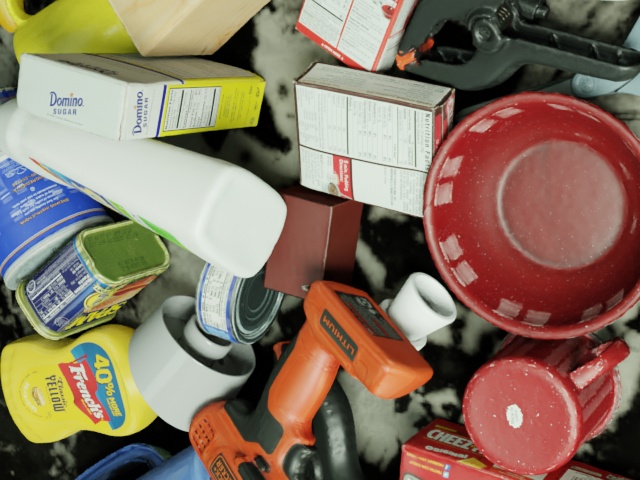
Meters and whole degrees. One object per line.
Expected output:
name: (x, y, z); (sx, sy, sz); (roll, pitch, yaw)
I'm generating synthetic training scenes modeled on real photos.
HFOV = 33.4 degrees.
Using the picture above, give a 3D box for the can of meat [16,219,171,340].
can of meat: (-0.184, 0.029, 0.879); (0.084, 0.101, 0.057); (-38, 81, 28)

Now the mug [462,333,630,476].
mug: (0.155, 0.101, 0.712); (0.117, 0.081, 0.093); (-35, 82, 31)

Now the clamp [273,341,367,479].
clamp: (0.010, 0.173, 0.801); (0.165, 0.036, 0.210); (-33, 67, 58)

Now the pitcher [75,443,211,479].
pitcher: (-0.142, 0.253, 0.896); (0.243, 0.144, 0.149); (-38, 93, 26)

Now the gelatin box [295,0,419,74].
gelatin box: (0.029, -0.168, 0.744); (0.073, 0.030, 0.089); (38, 133, 18)

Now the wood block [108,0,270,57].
wood block: (-0.057, -0.228, 0.757); (0.206, 0.090, 0.090); (-36, 82, 31)

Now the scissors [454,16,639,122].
scissors: (0.181, -0.121, 0.688); (0.202, 0.016, 0.096); (6, 102, 29)

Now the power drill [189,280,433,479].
power drill: (-0.005, 0.137, 0.742); (0.188, 0.057, 0.185); (-55, 50, 18)

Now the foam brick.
foam brick: (-0.005, 0.001, 0.798); (0.051, 0.052, 0.078); (16, 108, 26)

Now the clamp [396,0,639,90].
clamp: (0.114, -0.150, 0.682); (0.172, 0.039, 0.120); (-2, 113, 41)

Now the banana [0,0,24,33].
banana: (-0.268, -0.278, 0.897); (0.070, 0.037, 0.198); (23, 111, 24)

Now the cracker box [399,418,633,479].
cracker box: (0.134, 0.254, 0.763); (0.164, 0.072, 0.214); (13, 108, 29)

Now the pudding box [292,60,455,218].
pudding box: (0.038, -0.071, 0.752); (0.114, 0.039, 0.090); (15, 127, 24)

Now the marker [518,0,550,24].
marker: (0.099, -0.174, 0.721); (0.121, 0.020, 0.020); (28, 113, 22)

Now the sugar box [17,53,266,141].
sugar box: (-0.124, -0.106, 0.770); (0.093, 0.175, 0.048); (19, 109, 25)

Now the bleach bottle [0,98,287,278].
bleach bottle: (-0.152, -0.052, 0.791); (0.251, 0.102, 0.068); (22, 82, 30)

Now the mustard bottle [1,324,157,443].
mustard bottle: (-0.188, 0.123, 0.925); (0.192, 0.058, 0.096); (-10, 97, 31)

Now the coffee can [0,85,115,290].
coffee can: (-0.253, -0.043, 0.900); (0.103, 0.102, 0.140); (-38, 81, 30)

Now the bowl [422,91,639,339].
bowl: (0.151, -0.019, 0.703); (0.162, 0.055, 0.162); (7, 104, 28)

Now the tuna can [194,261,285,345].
tuna can: (-0.058, 0.036, 0.817); (0.034, 0.086, 0.086); (16, 108, 24)
